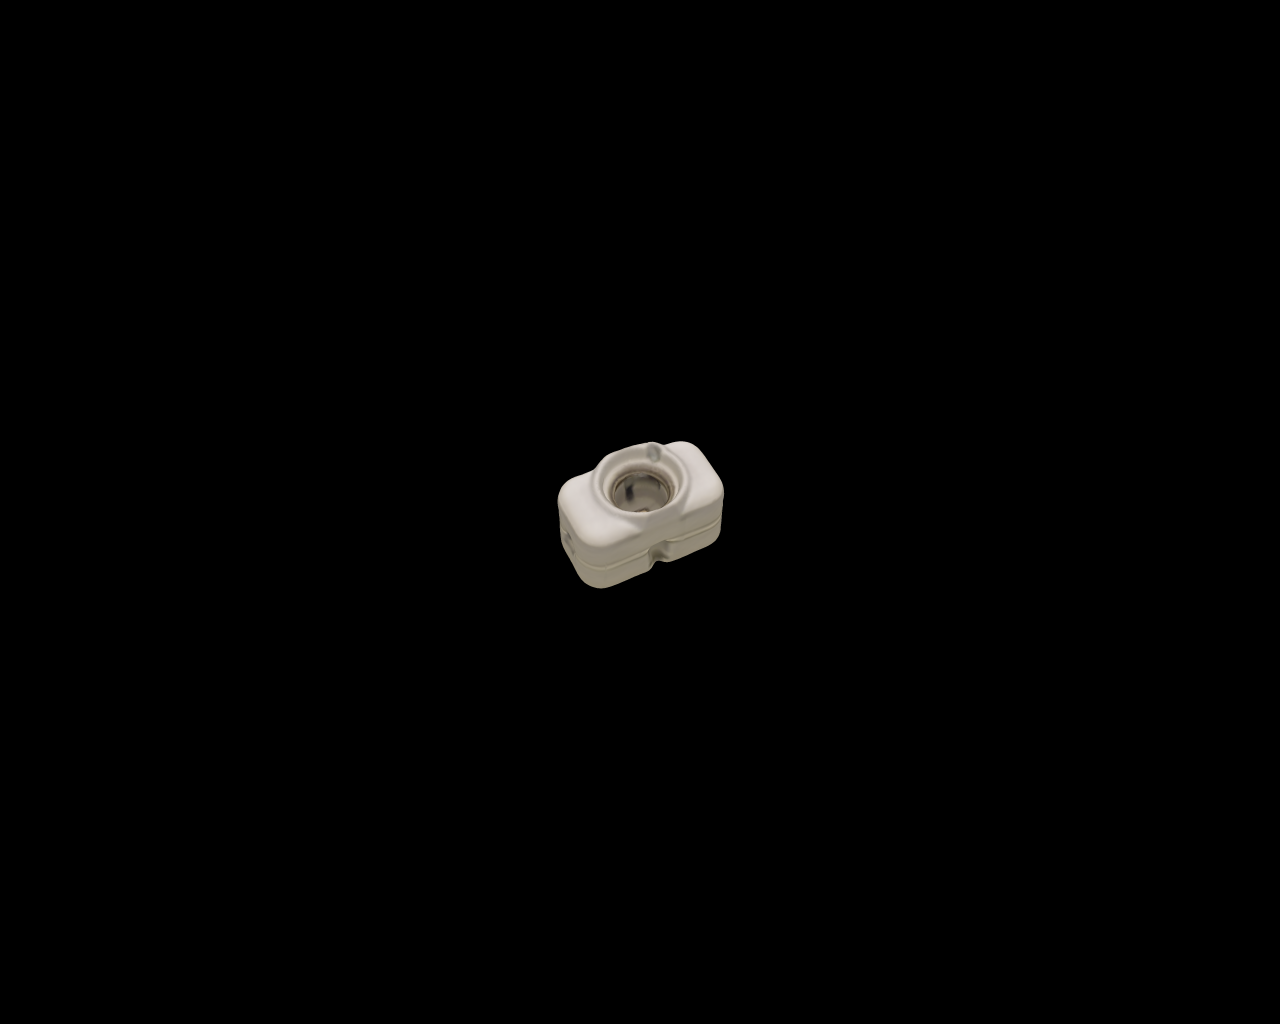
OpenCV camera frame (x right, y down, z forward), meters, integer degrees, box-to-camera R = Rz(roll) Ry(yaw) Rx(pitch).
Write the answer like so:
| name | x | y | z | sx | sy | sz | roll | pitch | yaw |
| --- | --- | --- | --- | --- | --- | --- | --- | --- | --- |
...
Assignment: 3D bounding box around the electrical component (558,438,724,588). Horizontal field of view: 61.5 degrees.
| name | x | y | z | sx | sy | sz | roll | pitch | yaw |
| --- | --- | --- | --- | --- | --- | --- | --- | --- | --- |
| electrical component | 0.001 | -0.003 | 0.650 | 0.095 | 0.054 | 0.059 | -21 | -34 | -15 |
